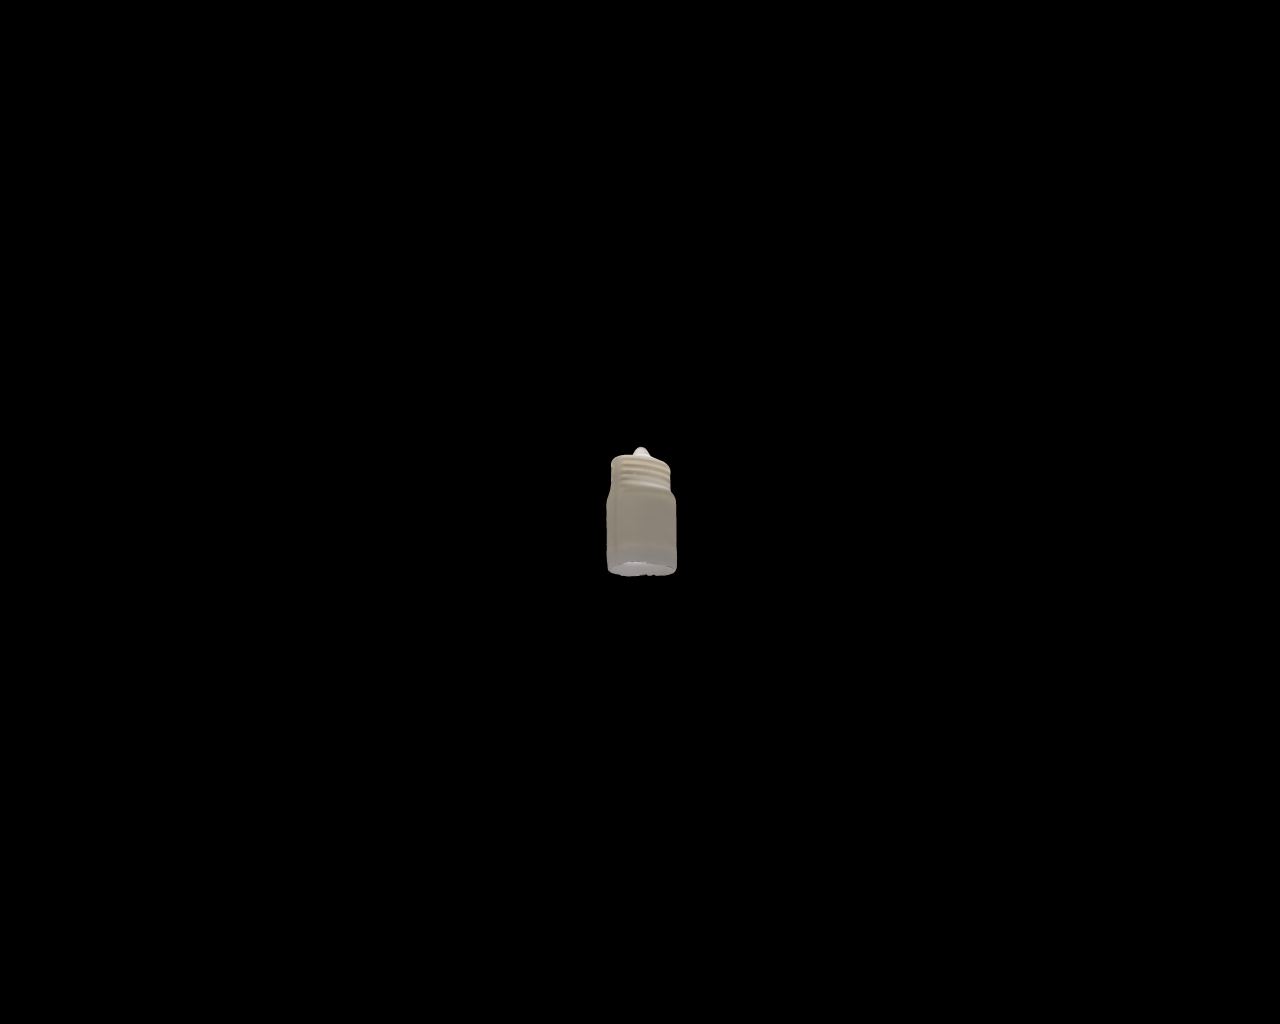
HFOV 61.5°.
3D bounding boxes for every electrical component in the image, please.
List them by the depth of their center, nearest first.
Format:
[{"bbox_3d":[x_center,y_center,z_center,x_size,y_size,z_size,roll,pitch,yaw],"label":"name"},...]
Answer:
[{"bbox_3d":[0.001,-0.003,0.650,0.043,0.081,0.043,0,-15,0],"label":"electrical component"}]
